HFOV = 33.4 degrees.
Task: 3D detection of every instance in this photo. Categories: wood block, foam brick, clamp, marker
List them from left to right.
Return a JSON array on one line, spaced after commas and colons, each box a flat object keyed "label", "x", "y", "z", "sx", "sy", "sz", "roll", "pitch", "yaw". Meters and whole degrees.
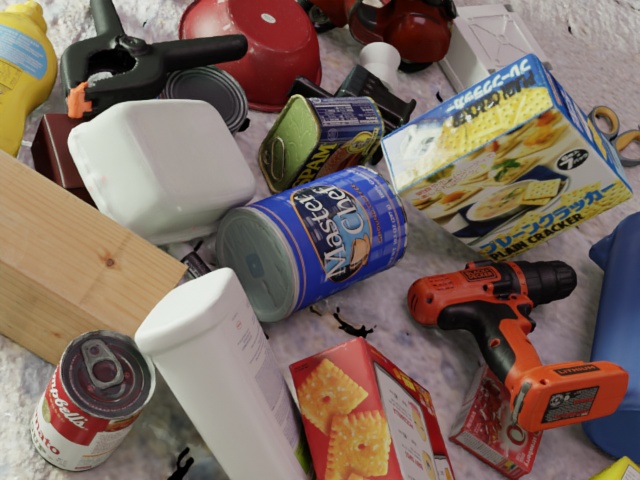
[{"label": "wood block", "x": -0.220, "y": 0.016, "z": 0.820, "sx": 0.206, "sy": 0.090, "sz": 0.090, "roll": 33, "pitch": 47, "yaw": -4}, {"label": "foam brick", "x": -0.208, "y": -0.063, "z": 0.909, "sx": 0.052, "sy": 0.051, "sz": 0.078, "roll": -4, "pitch": 60, "yaw": -32}, {"label": "clamp", "x": -0.163, "y": -0.164, "z": 0.968, "sx": 0.164, "sy": 0.036, "sz": 0.209, "roll": 15, "pitch": 36, "yaw": 3}, {"label": "marker", "x": -0.086, "y": 0.049, "z": 0.917, "sx": 0.121, "sy": 0.020, "sz": 0.020, "roll": 48, "pitch": 49, "yaw": 10}]

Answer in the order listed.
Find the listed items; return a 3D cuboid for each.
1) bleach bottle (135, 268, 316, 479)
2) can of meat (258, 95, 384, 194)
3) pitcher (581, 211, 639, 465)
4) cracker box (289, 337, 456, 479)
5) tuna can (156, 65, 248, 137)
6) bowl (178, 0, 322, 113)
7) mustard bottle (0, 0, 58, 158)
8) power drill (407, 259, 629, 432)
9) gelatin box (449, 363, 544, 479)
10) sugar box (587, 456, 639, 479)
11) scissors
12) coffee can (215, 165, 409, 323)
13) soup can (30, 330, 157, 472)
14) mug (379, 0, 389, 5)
[{"label": "bleach bottle", "x": -0.041, "y": 0.150, "z": 0.784, "sx": 0.251, "sy": 0.068, "sz": 0.102, "roll": 64, "pitch": 16, "yaw": -13}, {"label": "can of meat", "x": 0.002, "y": -0.091, "z": 1.011, "sx": 0.083, "sy": 0.102, "sz": 0.057, "roll": -7, "pitch": 60, "yaw": -35}, {"label": "pitcher", "x": 0.340, "y": 0.096, "z": 1.041, "sx": 0.145, "sy": 0.149, "sz": 0.242, "roll": 39, "pitch": 50, "yaw": -17}, {"label": "cracker box", "x": 0.057, "y": 0.200, "z": 0.802, "sx": 0.164, "sy": 0.072, "sz": 0.214, "roll": 44, "pitch": 27, "yaw": -58}, {"label": "tuna can", "x": -0.114, "y": -0.127, "z": 1.016, "sx": 0.086, "sy": 0.034, "sz": 0.086, "roll": 14, "pitch": 53, "yaw": -20}, {"label": "bowl", "x": -0.061, "y": -0.210, "z": 1.091, "sx": 0.162, "sy": 0.055, "sz": 0.162, "roll": 14, "pitch": 52, "yaw": -19}, {"label": "mustard bottle", "x": -0.281, "y": -0.143, "z": 0.920, "sx": 0.096, "sy": 0.058, "sz": 0.191, "roll": 22, "pitch": 50, "yaw": -9}, {"label": "power drill", "x": 0.196, "y": 0.086, "z": 0.977, "sx": 0.184, "sy": 0.057, "sz": 0.188, "roll": -9, "pitch": 36, "yaw": -23}, {"label": "gelatin box", "x": 0.166, "y": 0.161, "z": 0.968, "sx": 0.073, "sy": 0.030, "sz": 0.089, "roll": 34, "pitch": 48, "yaw": -3}, {"label": "sugar box", "x": 0.208, "y": 0.264, "z": 0.876, "sx": 0.048, "sy": 0.093, "sz": 0.176, "roll": 43, "pitch": 48, "yaw": 6}, {"label": "scissors", "x": 0.316, "y": -0.106, "z": 1.249, "sx": 0.201, "sy": 0.016, "sz": 0.096, "roll": -20, "pitch": 67, "yaw": -37}, {"label": "coffee can", "x": -0.006, "y": 0.001, "z": 0.939, "sx": 0.140, "sy": 0.103, "sz": 0.103, "roll": -23, "pitch": 71, "yaw": -38}, {"label": "soup can", "x": -0.165, "y": 0.118, "z": 0.769, "sx": 0.068, "sy": 0.102, "sz": 0.068, "roll": 15, "pitch": 52, "yaw": -20}, {"label": "mug", "x": 0.126, "y": -0.317, "z": 1.250, "sx": 0.117, "sy": 0.082, "sz": 0.093, "roll": 12, "pitch": 53, "yaw": -21}]
